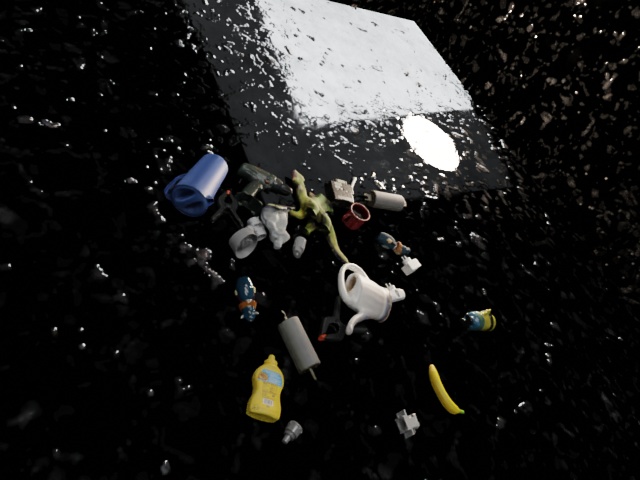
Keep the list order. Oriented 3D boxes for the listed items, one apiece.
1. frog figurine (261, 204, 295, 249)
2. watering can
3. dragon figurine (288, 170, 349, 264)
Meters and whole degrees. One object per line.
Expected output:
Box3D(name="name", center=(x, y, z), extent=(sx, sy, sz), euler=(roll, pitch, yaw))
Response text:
Box3D(name="frog figurine", center=(-0.163, -0.050, 1.889), extent=(0.123, 0.159, 0.138), euler=(12, 5, 3))
Box3D(name="watering can", center=(0.155, 0.229, 1.838), extent=(0.222, 0.356, 0.102), euler=(29, -55, -24))
Box3D(name="dragon figurine", center=(0.006, -0.104, 2.059), extent=(0.120, 0.407, 0.248), euler=(-32, 15, 33))
